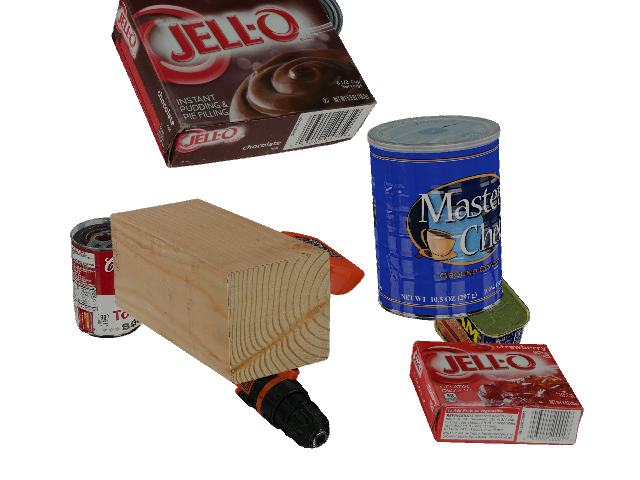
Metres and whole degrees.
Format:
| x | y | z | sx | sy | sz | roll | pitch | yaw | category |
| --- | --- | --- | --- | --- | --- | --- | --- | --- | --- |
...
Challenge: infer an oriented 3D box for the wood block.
| x | y | z | sx | sy | sz | roll | pitch | yaw | category |
| --- | --- | --- | --- | --- | --- | --- | --- | --- | --- |
| -0.087 | 0.034 | 0.873 | 0.090 | 0.090 | 0.206 | -11 | 20 | -33 | wood block |

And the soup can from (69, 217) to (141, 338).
| x | y | z | sx | sy | sz | roll | pitch | yaw | category |
| --- | --- | --- | --- | --- | --- | --- | --- | --- | --- |
| -0.212 | 0.037 | 1.060 | 0.068 | 0.102 | 0.068 | 2 | 26 | -1 | soup can |

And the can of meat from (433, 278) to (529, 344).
| x | y | z | sx | sy | sz | roll | pitch | yaw | category |
| --- | --- | --- | --- | --- | --- | --- | --- | --- | --- |
| 0.157 | 0.079 | 1.066 | 0.057 | 0.084 | 0.102 | -21 | 52 | -19 | can of meat |

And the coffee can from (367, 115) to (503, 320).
| x | y | z | sx | sy | sz | roll | pitch | yaw | category |
| --- | --- | --- | --- | --- | --- | --- | --- | --- | --- |
| 0.092 | -0.020 | 0.848 | 0.103 | 0.140 | 0.103 | -4 | 18 | 1 | coffee can |

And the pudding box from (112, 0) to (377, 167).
| x | y | z | sx | sy | sz | roll | pitch | yaw | category |
| --- | --- | --- | --- | --- | --- | --- | --- | --- | --- |
| -0.041 | -0.088 | 0.553 | 0.113 | 0.090 | 0.039 | -10 | -29 | -31 | pudding box |

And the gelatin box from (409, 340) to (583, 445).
| x | y | z | sx | sy | sz | roll | pitch | yaw | category |
| --- | --- | --- | --- | --- | --- | --- | --- | --- | --- |
| 0.104 | 0.091 | 0.648 | 0.089 | 0.030 | 0.073 | 3 | 25 | -8 | gelatin box |

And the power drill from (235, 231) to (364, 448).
| x | y | z | sx | sy | sz | roll | pitch | yaw | category |
| --- | --- | --- | --- | --- | --- | --- | --- | --- | --- |
| -0.025 | 0.099 | 1.107 | 0.057 | 0.188 | 0.185 | 13 | 17 | -44 | power drill |

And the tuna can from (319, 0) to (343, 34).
| x | y | z | sx | sy | sz | roll | pitch | yaw | category |
| --- | --- | --- | --- | --- | --- | --- | --- | --- | --- |
| -0.024 | -0.200 | 0.993 | 0.086 | 0.086 | 0.034 | 0 | -31 | -12 | tuna can |
